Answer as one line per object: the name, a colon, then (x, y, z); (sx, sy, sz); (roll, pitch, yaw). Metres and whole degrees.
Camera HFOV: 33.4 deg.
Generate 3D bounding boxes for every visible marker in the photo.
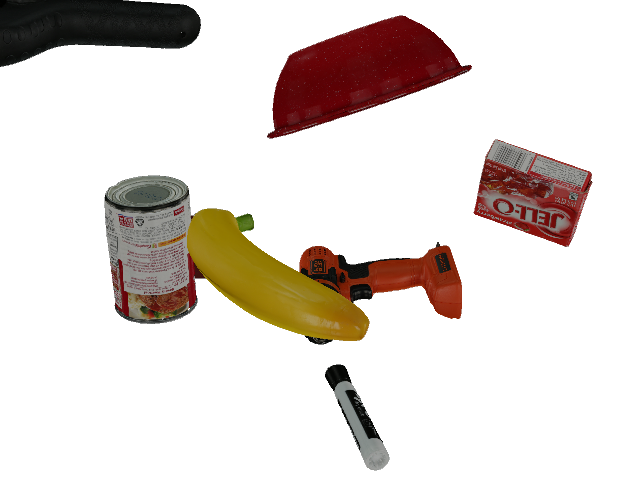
marker: (0.027, 0.135, 0.837); (0.020, 0.020, 0.121); (0, 27, -16)

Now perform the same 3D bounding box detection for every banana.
banana: (-0.041, 0.015, 0.679); (0.069, 0.037, 0.198); (-9, 26, -23)

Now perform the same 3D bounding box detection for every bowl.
bowl: (0.028, -0.127, 0.800); (0.162, 0.055, 0.162); (-19, 8, 2)

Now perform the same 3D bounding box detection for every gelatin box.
gelatin box: (0.180, -0.039, 0.912); (0.089, 0.030, 0.073); (22, -35, 15)

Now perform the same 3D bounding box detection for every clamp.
clamp: (-0.168, -0.134, 0.610); (0.171, 0.039, 0.120); (-10, 31, -29)

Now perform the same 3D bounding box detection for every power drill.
power drill: (0.065, 0.058, 1.231); (0.187, 0.057, 0.184); (-2, 28, -1)

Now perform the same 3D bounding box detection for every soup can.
soup can: (-0.136, 0.006, 0.860); (0.068, 0.102, 0.068); (-1, 25, 0)

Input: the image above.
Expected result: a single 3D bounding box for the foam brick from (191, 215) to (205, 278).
foam brick: (-0.146, 0.007, 1.128); (0.078, 0.051, 0.053); (0, 24, -11)
